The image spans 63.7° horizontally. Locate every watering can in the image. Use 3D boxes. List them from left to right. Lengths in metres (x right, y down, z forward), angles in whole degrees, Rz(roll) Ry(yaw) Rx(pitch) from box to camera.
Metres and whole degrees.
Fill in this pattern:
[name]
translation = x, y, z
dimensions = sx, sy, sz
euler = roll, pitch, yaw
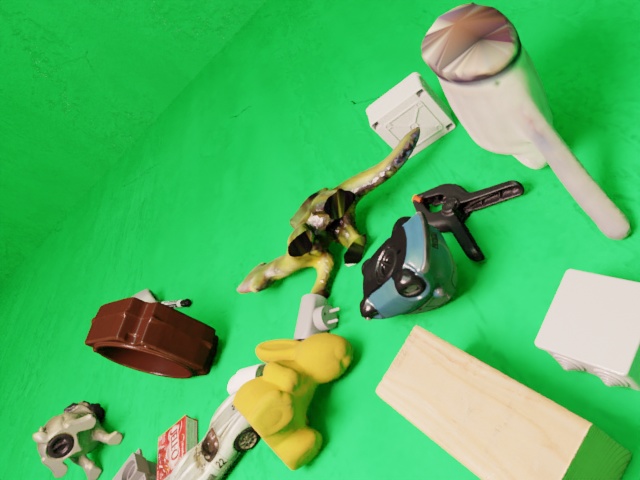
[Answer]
[watering can]
translation = 0.235, -0.159, 0.627
dimensions = 0.103, 0.221, 0.355
euler = -37, 40, 11

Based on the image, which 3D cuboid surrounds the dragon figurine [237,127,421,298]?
[dragon figurine]
translation = 0.003, -0.046, 0.912
dimensions = 0.410, 0.121, 0.246
euler = -49, 24, 1
